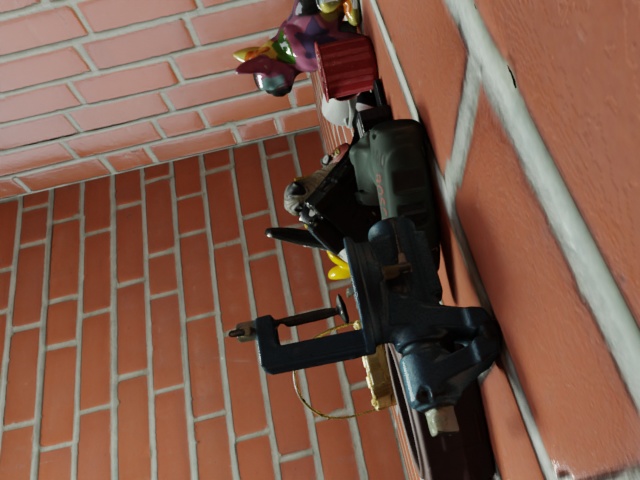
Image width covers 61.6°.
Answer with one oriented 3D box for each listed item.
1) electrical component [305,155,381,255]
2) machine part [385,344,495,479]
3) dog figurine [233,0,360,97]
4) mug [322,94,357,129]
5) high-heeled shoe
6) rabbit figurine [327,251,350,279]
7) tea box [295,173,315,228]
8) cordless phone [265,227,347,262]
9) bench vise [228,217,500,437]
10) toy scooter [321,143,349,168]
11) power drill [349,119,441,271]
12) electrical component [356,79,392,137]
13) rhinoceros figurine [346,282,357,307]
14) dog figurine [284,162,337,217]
[{"bbox_3d":[0.046,-0.045,0.812,0.114,0.134,0.058,42,178,-19],"label":"electrical component"},{"bbox_3d":[0.148,0.209,0.707,0.201,0.087,0.200,-86,-18,-83],"label":"machine part"},{"bbox_3d":[-0.043,-0.338,0.881,0.109,0.219,0.191,-107,2,-47],"label":"dog figurine"},{"bbox_3d":[0.046,-0.263,0.973,0.107,0.081,0.109,92,173,-58],"label":"mug"},{"bbox_3d":[0.032,-0.135,0.891,0.086,0.145,0.248,71,-165,-74],"label":"high-heeled shoe"},{"bbox_3d":[0.095,0.036,1.304,0.173,0.162,0.121,-130,34,-51],"label":"rabbit figurine"},{"bbox_3d":[0.039,-0.095,1.134,0.068,0.170,0.098,79,-179,-61],"label":"tea box"},{"bbox_3d":[-0.002,-0.002,0.965,0.147,0.184,0.088,-153,71,-75],"label":"cordless phone"},{"bbox_3d":[0.039,0.090,0.525,0.128,0.241,0.223,73,-174,-72],"label":"bench vise"},{"bbox_3d":[0.043,-0.167,1.353,0.183,0.135,0.075,78,-179,-57],"label":"toy scooter"},{"bbox_3d":[0.093,-0.044,0.680,0.207,0.086,0.231,-92,-8,-66],"label":"power drill"},{"bbox_3d":[0.081,-0.174,0.797,0.075,0.048,0.119,-106,2,-87],"label":"electrical component"},{"bbox_3d":[0.119,0.098,1.210,0.073,0.112,0.190,-62,-29,-66],"label":"rhinoceros figurine"},{"bbox_3d":[0.025,-0.106,1.020,0.172,0.191,0.121,-65,-38,-86],"label":"dog figurine"}]
